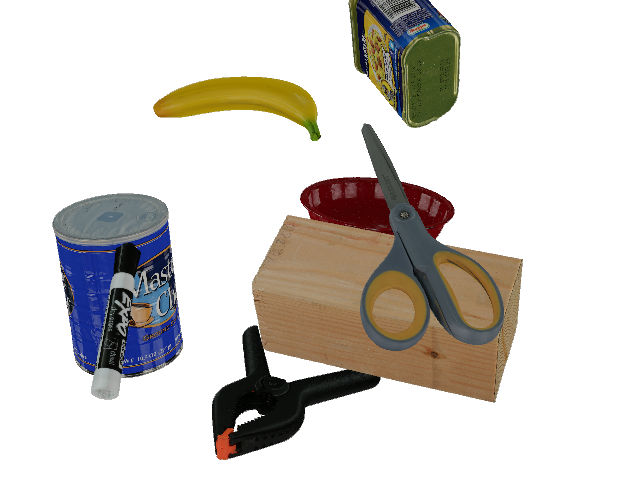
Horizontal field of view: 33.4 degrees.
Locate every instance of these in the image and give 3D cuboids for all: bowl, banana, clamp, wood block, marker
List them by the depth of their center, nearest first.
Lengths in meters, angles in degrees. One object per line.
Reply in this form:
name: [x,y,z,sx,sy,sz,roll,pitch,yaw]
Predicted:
marker: [-0.143,0.054,0.754,0.020,0.121,0.020,2,-34,1]
wood block: [0.057,0.056,0.902,0.206,0.091,0.090,11,48,17]
clamp: [-0.039,0.160,1.094,0.165,0.036,0.209,12,27,16]
bowl: [0.058,-0.016,1.119,0.162,0.055,0.162,4,21,-2]
banana: [-0.084,-0.152,1.169,0.198,0.037,0.069,9,43,18]

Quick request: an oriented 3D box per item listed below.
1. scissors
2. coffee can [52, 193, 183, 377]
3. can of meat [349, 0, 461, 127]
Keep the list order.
scissors: [0.042,-0.001,0.699,0.096,0.016,0.202,-24,52,-17]
coffee can: [-0.184,0.040,0.981,0.103,0.140,0.103,-2,25,1]
can of meat: [0.070,-0.154,0.865,0.057,0.084,0.102,-25,-36,-12]
